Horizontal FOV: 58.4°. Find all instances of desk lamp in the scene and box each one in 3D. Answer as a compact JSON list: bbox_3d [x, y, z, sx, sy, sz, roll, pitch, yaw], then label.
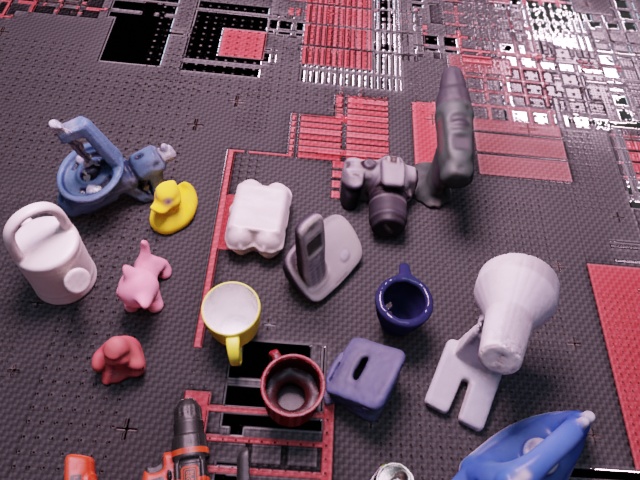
[{"bbox_3d":[0.259,0.149,0.848,0.117,0.213,0.203,24,58,10],"label":"desk lamp"}]

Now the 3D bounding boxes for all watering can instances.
[{"bbox_3d":[-0.410,0.016,0.878,0.172,0.194,0.101,22,58,9],"label":"watering can"}]

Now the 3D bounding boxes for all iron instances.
[{"bbox_3d":[0.312,0.298,0.801,0.259,0.141,0.118,-30,65,-22],"label":"iron"}]

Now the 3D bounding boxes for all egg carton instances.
[{"bbox_3d":[-0.109,-0.040,1.019,0.107,0.069,0.150,7,57,-1],"label":"egg carton"}]

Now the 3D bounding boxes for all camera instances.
[{"bbox_3d":[0.109,-0.083,1.049,0.143,0.101,0.137,5,57,-2],"label":"camera"}]

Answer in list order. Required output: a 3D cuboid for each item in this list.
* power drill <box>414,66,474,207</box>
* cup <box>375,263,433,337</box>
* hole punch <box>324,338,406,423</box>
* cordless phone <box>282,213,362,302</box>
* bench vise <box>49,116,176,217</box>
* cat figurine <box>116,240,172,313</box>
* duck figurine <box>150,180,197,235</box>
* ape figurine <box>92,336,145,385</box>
[{"bbox_3d":[0.228,-0.170,1.053,0.075,0.208,0.229,2,57,-4],"label":"power drill"},{"bbox_3d":[0.129,0.106,0.934,0.091,0.095,0.118,6,57,-2],"label":"cup"},{"bbox_3d":[0.065,0.206,0.865,0.101,0.091,0.109,26,59,11],"label":"hole punch"},{"bbox_3d":[0.009,0.003,0.934,0.094,0.185,0.148,35,61,17],"label":"cordless phone"},{"bbox_3d":[-0.361,-0.145,0.971,0.208,0.220,0.121,-37,67,-25],"label":"bench vise"},{"bbox_3d":[-0.283,0.061,0.907,0.067,0.118,0.128,3,57,-4],"label":"cat figurine"},{"bbox_3d":[-0.263,-0.072,1.014,0.077,0.086,0.105,26,59,11],"label":"duck figurine"},{"bbox_3d":[-0.298,0.172,0.851,0.077,0.092,0.076,21,58,8],"label":"ape figurine"}]
